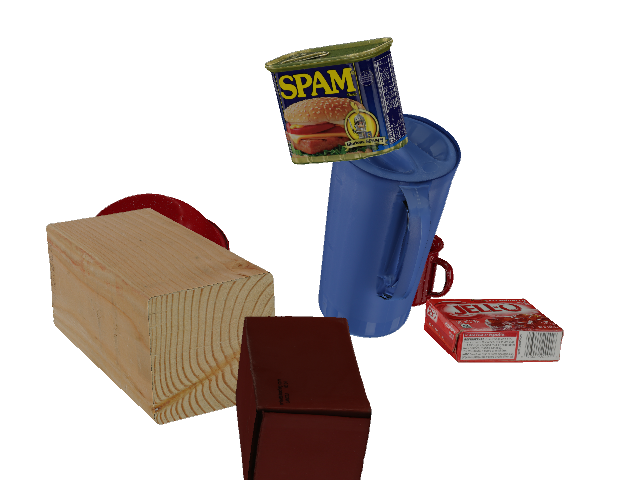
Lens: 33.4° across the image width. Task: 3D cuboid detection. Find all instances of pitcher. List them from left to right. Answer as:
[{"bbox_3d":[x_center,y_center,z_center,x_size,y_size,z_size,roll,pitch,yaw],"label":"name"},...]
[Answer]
[{"bbox_3d":[0.067,-0.005,1.167,0.145,0.243,0.149,26,41,20],"label":"pitcher"}]

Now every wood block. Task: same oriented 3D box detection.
[{"bbox_3d":[-0.121,0.046,0.773,0.090,0.090,0.206,-10,19,-30],"label":"wood block"}]

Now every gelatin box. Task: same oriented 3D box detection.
[{"bbox_3d":[0.135,0.069,0.841,0.089,0.030,0.073,1,16,-14],"label":"gelatin box"}]

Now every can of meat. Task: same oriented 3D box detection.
[{"bbox_3d":[0.014,-0.109,0.847,0.102,0.084,0.057,-2,21,33],"label":"can of meat"}]

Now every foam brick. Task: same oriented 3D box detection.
[{"bbox_3d":[-0.010,0.077,0.498,0.053,0.051,0.078,3,28,-9],"label":"foam brick"}]

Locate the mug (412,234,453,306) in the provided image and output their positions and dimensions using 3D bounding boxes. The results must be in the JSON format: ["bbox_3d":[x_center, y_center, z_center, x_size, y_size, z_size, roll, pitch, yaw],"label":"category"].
[{"bbox_3d":[0.124,0.039,1.423,0.117,0.081,0.093,18,26,27],"label":"mug"}]

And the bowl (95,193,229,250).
[{"bbox_3d":[-0.172,0.004,1.029,0.162,0.055,0.162,-6,40,5],"label":"bowl"}]
